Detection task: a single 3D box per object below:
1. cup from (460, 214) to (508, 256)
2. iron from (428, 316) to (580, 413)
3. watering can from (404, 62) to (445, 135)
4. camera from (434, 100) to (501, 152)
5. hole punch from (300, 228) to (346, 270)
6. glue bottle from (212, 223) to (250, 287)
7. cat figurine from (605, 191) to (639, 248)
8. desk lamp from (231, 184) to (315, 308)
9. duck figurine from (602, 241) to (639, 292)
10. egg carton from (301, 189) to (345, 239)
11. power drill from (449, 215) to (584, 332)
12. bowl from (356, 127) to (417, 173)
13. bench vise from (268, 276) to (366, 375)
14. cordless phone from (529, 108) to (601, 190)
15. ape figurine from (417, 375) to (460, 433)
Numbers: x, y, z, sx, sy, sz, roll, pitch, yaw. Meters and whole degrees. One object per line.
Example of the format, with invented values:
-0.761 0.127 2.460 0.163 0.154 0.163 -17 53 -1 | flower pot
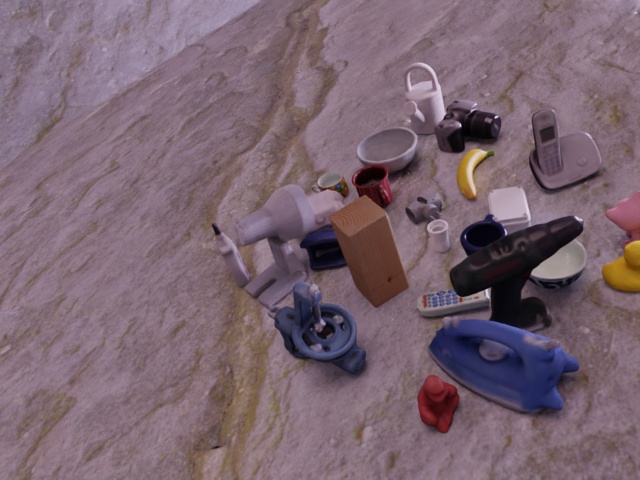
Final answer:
0.338 0.013 1.158 0.091 0.095 0.118 2 44 28 | cup
0.282 0.180 0.950 0.257 0.142 0.119 13 50 36 | iron
0.286 -0.395 1.585 0.100 0.194 0.173 -8 40 17 | watering can
0.392 -0.305 1.503 0.136 0.101 0.143 20 55 41 | camera
0.012 0.005 1.328 0.108 0.091 0.101 -11 39 14 | hole punch
-0.214 0.028 1.343 0.037 0.173 0.078 -25 38 -4 | glue bottle
0.606 -0.036 1.069 0.127 0.118 0.067 9 48 33 | cat figurine
-0.098 0.007 1.279 0.203 0.214 0.117 -39 41 -21 | desk lamp
0.562 0.040 1.026 0.104 0.086 0.077 -9 40 16 | duck figurine
-0.005 -0.063 1.434 0.150 0.070 0.107 -21 38 1 | egg carton
0.346 0.069 0.996 0.229 0.209 0.075 -19 38 4 | power drill
0.185 -0.228 1.533 0.167 0.075 0.167 -13 39 11 | bowl
-0.030 0.155 1.066 0.206 0.220 0.121 0 43 26 | bench vise
0.534 -0.214 1.259 0.147 0.185 0.094 -23 38 -1 | cordless phone
0.191 0.259 0.941 0.078 0.092 0.076 -28 38 -7 | ape figurine
